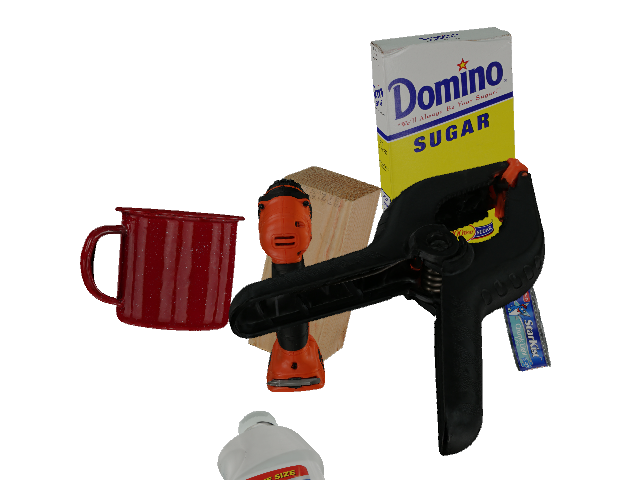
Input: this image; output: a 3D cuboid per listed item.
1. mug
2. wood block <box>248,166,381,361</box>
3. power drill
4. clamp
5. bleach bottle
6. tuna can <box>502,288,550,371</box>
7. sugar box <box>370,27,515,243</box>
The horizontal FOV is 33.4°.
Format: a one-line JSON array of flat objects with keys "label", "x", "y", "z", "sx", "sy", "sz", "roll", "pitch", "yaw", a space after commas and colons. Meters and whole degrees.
[{"label": "mug", "x": -0.114, "y": 0.019, "z": 0.761, "sx": 0.117, "sy": 0.081, "sz": 0.093, "roll": 3, "pitch": 2, "yaw": -32}, {"label": "wood block", "x": -0.008, "y": 0.029, "z": 1.236, "sx": 0.090, "sy": 0.206, "sz": 0.090, "roll": 20, "pitch": 20, "yaw": 19}, {"label": "power drill", "x": -0.031, "y": 0.040, "z": 1.044, "sx": 0.057, "sy": 0.188, "sz": 0.184, "roll": -5, "pitch": 15, "yaw": 2}, {"label": "clamp", "x": 0.057, "y": 0.022, "z": 0.482, "sx": 0.120, "sy": 0.039, "sz": 0.171, "roll": 39, "pitch": 56, "yaw": 24}, {"label": "bleach bottle", "x": -0.035, "y": 0.208, "z": 0.723, "sx": 0.102, "sy": 0.068, "sz": 0.251, "roll": -8, "pitch": 32, "yaw": -7}, {"label": "tuna can", "x": 0.210, "y": 0.090, "z": 1.091, "sx": 0.034, "sy": 0.086, "sz": 0.086, "roll": -13, "pitch": -3, "yaw": 12}, {"label": "sugar box", "x": 0.089, "y": -0.056, "z": 0.754, "sx": 0.093, "sy": 0.176, "sz": 0.048, "roll": -8, "pitch": 21, "yaw": -7}]
